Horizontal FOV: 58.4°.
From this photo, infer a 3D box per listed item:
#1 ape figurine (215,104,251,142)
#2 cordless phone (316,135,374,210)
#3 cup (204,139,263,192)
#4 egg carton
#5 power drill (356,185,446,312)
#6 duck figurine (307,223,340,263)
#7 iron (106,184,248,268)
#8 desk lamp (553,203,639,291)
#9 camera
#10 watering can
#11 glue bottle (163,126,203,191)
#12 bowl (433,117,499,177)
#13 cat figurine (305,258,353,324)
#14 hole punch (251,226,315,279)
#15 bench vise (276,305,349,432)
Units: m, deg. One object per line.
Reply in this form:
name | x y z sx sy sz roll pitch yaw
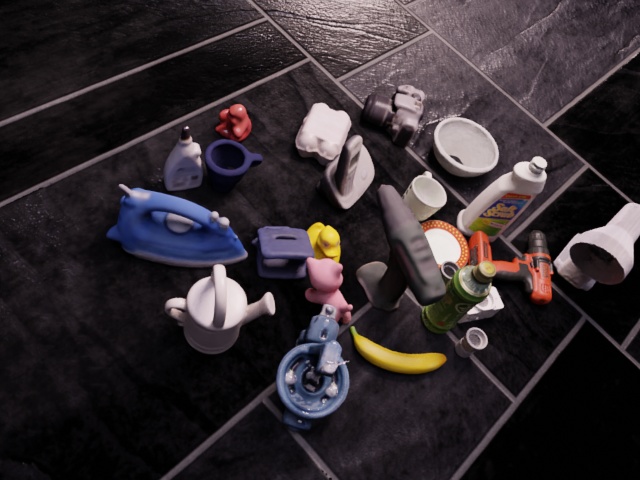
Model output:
ape figurine | -0.183 -0.260 1.243 0.076 0.092 0.077 -5 61 -19
cordless phone | 0.073 -0.165 1.207 0.094 0.185 0.148 34 56 6
cup | -0.180 -0.144 1.171 0.118 0.095 0.091 -6 61 -20
egg carton | 0.007 -0.244 1.306 0.107 0.069 0.150 21 56 -4
power drill | 0.143 0.038 1.090 0.076 0.208 0.229 -19 67 -26
duck figurine | 0.011 0.004 1.144 0.078 0.086 0.104 -7 62 -21
iron | -0.251 -0.032 1.052 0.258 0.141 0.118 13 56 -9
desk lamp | 0.606 0.020 1.239 0.118 0.213 0.204 42 57 11
camera | 0.178 -0.321 1.387 0.137 0.100 0.143 18 56 -6
watering can | -0.166 0.109 0.960 0.173 0.194 0.101 -17 65 -25
glue bottle | -0.262 -0.161 1.109 0.078 0.173 0.037 -11 63 -23
bowl | 0.340 -0.211 1.384 0.168 0.074 0.167 8 57 -12
cat figurine | 0.020 0.091 1.074 0.067 0.117 0.127 -23 68 -27
hole punch | -0.072 0.014 1.109 0.109 0.091 0.101 2 59 -16
bench vise | -0.010 0.190 0.942 0.122 0.219 0.207 3 58 -15
